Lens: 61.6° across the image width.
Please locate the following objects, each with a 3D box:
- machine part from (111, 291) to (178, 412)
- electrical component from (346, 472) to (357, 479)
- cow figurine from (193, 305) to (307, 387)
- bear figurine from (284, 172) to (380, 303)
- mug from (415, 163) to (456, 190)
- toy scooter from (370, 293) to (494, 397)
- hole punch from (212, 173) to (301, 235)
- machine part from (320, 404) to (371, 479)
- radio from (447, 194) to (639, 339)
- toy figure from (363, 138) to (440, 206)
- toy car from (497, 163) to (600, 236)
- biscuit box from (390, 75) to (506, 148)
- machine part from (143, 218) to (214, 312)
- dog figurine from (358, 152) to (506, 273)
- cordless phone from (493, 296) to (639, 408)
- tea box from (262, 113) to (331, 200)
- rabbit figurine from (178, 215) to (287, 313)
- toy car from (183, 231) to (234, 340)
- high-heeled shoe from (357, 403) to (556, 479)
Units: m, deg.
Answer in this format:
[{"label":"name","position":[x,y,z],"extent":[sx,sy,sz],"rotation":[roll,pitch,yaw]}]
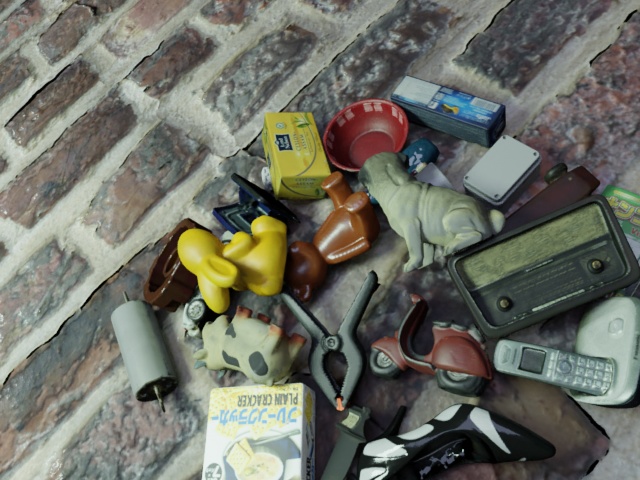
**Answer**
[{"label":"machine part","position":[-0.312,0.193,0.951],"extent":[0.079,0.079,0.243],"rotation":[-34,59,2]},{"label":"electrical component","position":[0.066,0.374,0.747],"extent":[0.094,0.021,0.063],"rotation":[30,77,31]},{"label":"cow figurine","position":[-0.123,0.174,0.855],"extent":[0.195,0.085,0.127],"rotation":[15,75,46]},{"label":"bear figurine","position":[0.000,0.000,0.902],"extent":[0.196,0.131,0.120],"rotation":[-34,41,-4]},{"label":"mug","position":[0.177,-0.056,0.894],"extent":[0.107,0.080,0.110],"rotation":[-37,66,12]},{"label":"toy scooter","position":[0.168,0.149,0.792],"extent":[0.184,0.075,0.135],"rotation":[6,67,29]},{"label":"hole punch","position":[-0.119,-0.049,0.980],"extent":[0.142,0.115,0.092],"rotation":[36,99,35]},{"label":"machine part","position":[0.032,0.302,0.765],"extent":[0.039,0.084,0.139],"rotation":[30,71,-11]},{"label":"radio","position":[0.309,0.043,0.756],"extent":[0.230,0.073,0.131],"rotation":[-25,78,11]},{"label":"toy figure","position":[0.142,-0.111,0.941],"extent":[0.154,0.064,0.058],"rotation":[-45,95,0]},{"label":"toy car","position":[0.336,-0.035,0.831],"extent":[0.202,0.053,0.089],"rotation":[-39,62,4]},{"label":"biscuit box","position":[0.229,-0.231,0.965],"extent":[0.203,0.062,0.059],"rotation":[29,77,29]},{"label":"machine part","position":[-0.253,0.045,0.969],"extent":[0.179,0.056,0.179],"rotation":[-41,31,31]},{"label":"dog figurine","position":[0.161,-0.066,0.799],"extent":[0.172,0.121,0.190],"rotation":[-23,82,15]},{"label":"cordless phone","position":[0.339,0.140,0.727],"extent":[0.184,0.088,0.146],"rotation":[9,69,29]},{"label":"tea box","position":[-0.047,-0.159,1.005],"extent":[0.098,0.068,0.170],"rotation":[-5,55,-18]},{"label":"rabbit figurine","position":[-0.146,0.039,0.862],"extent":[0.173,0.121,0.162],"rotation":[17,41,-12]},{"label":"toy car","position":[-0.182,0.080,0.957],"extent":[0.056,0.073,0.201],"rotation":[13,70,30]},{"label":"high-heeled shoe","position":[0.165,0.294,0.702],"extent":[0.249,0.086,0.145],"rotation":[-1,45,38]}]
